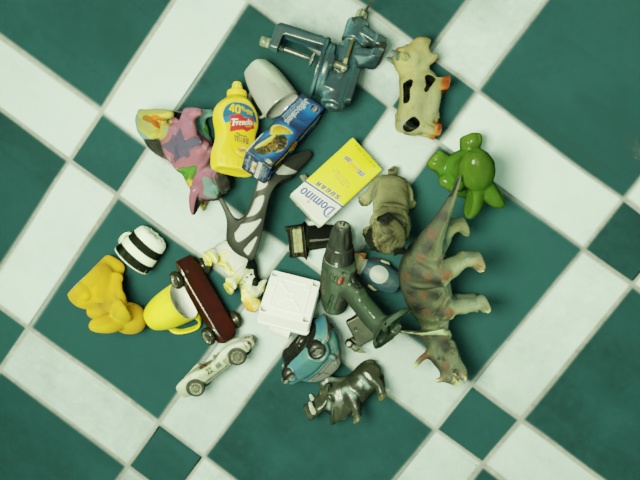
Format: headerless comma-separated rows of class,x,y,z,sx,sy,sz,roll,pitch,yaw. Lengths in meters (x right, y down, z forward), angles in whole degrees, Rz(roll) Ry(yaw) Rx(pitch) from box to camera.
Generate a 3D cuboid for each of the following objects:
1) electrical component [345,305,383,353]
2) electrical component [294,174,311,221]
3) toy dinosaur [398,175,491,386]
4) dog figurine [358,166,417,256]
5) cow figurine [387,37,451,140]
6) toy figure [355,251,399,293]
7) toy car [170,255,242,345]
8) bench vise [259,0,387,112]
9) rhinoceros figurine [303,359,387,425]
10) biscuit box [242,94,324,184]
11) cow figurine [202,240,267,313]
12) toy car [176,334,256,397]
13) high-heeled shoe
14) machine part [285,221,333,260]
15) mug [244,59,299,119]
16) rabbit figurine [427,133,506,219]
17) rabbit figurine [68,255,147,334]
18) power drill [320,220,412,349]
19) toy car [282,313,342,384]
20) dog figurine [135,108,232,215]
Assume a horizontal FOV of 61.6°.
electrical component,0.098,0.194,1.149,0.102,0.045,0.078,-23,95,6
electrical component,-0.026,-0.091,1.143,0.063,0.021,0.094,-32,93,7
toy dinosaur,0.222,0.083,1.061,0.192,0.131,0.404,-16,107,-2
dog figurine,0.139,-0.061,1.051,0.121,0.190,0.172,-7,93,4
cow figurine,0.193,-0.308,1.082,0.127,0.085,0.194,7,97,-3
toy figure,0.098,0.058,1.134,0.154,0.057,0.064,27,58,3
toy car,-0.246,0.129,1.148,0.053,0.089,0.202,-29,92,51
bench vise,0.004,-0.379,1.070,0.241,0.129,0.223,18,93,-2
rhinoceros figurine,0.054,0.331,1.151,0.190,0.073,0.112,-35,93,6
biscuit box,-0.071,-0.204,1.064,0.059,0.062,0.203,35,60,2
cow figurine,-0.164,0.068,1.143,0.098,0.068,0.167,-38,94,-28
toy car,-0.222,0.269,1.163,0.202,0.073,0.056,-38,92,6
high-heeled shoe,-0.093,-0.073,1.111,0.249,0.086,0.145,-32,99,-9
machine part,-0.002,-0.003,1.143,0.139,0.039,0.084,-9,86,7
mug,-0.112,-0.310,1.109,0.109,0.081,0.107,-36,83,43
rabbit figurine,0.289,-0.123,1.045,0.121,0.170,0.159,-20,93,6
rabbit figurine,-0.435,0.134,1.141,0.122,0.162,0.173,-42,109,-6
power drill,0.077,0.098,1.048,0.207,0.086,0.231,40,141,23
toy car,-0.008,0.246,1.135,0.103,0.109,0.161,34,106,-17
dog figurine,-0.282,-0.163,1.114,0.192,0.108,0.219,-2,98,3
